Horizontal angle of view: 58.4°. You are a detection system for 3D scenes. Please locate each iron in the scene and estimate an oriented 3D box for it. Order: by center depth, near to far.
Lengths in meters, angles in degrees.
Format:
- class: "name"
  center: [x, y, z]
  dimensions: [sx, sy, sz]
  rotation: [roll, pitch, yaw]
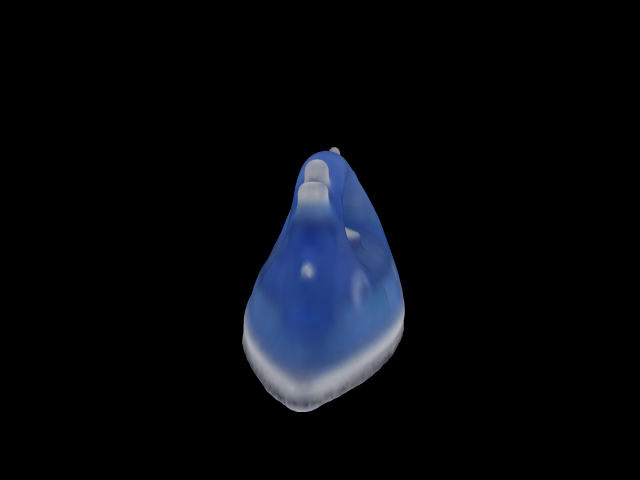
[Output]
- class: "iron"
  center: [0.004, 0.001, 0.400]
  dimensions: [0.118, 0.141, 0.258]
  rotation: [0, 7, 4]
